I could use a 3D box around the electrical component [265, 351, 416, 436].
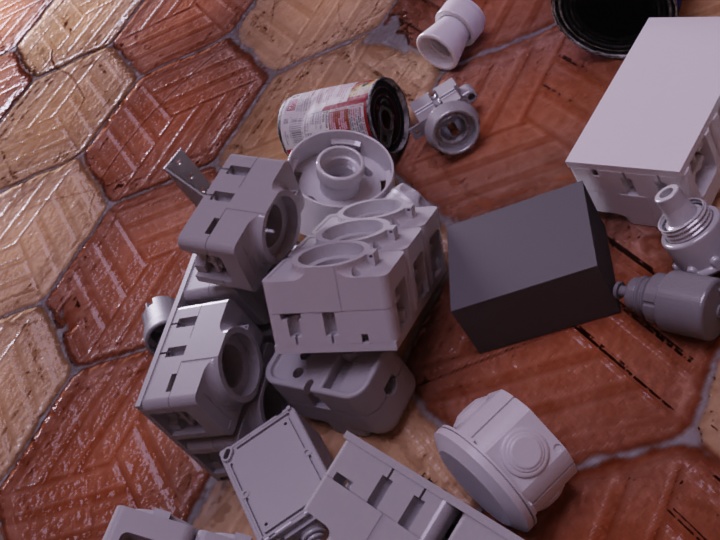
[{"bbox_3d":[-0.012,0.080,0.773,0.095,0.059,0.053,6,56,40],"label":"electrical component"}]

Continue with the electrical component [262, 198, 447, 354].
[{"bbox_3d":[0.000,0.000,0.777,0.089,0.061,0.150,-3,20,19],"label":"electrical component"}]

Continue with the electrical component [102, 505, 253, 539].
[{"bbox_3d":[-0.078,0.196,0.636,0.150,0.089,0.061,15,55,6],"label":"electrical component"}]

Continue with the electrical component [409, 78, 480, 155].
[{"bbox_3d":[0.075,-0.129,0.923,0.066,0.048,0.055,-31,33,7],"label":"electrical component"}]

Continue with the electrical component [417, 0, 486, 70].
[{"bbox_3d":[0.086,-0.221,1.004,0.045,0.045,0.055,16,62,44],"label":"electrical component"}]

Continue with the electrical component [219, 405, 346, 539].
[{"bbox_3d":[-0.042,0.153,0.729,0.062,0.061,0.096,-34,48,1],"label":"electrical component"}]

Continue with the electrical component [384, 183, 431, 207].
[{"bbox_3d":[0.027,-0.036,0.869,0.062,0.043,0.043,-46,41,-9],"label":"electrical component"}]

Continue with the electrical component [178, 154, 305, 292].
[{"bbox_3d":[-0.080,-0.034,0.775,0.056,0.050,0.089,10,54,25],"label":"electrical component"}]

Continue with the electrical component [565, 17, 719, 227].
[{"bbox_3d":[0.229,-0.109,0.780,0.089,0.061,0.150,11,59,42],"label":"electrical component"}]

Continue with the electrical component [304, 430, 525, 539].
[{"bbox_3d":[0.065,0.169,0.590,0.186,0.105,0.060,24,78,46],"label":"electrical component"}]

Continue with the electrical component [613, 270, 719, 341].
[{"bbox_3d":[0.200,0.020,0.693,0.078,0.040,0.040,13,60,43],"label":"electrical component"}]

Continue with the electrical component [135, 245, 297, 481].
[{"bbox_3d":[-0.088,0.051,0.820,0.060,0.105,0.186,-10,47,28],"label":"electrical component"}]

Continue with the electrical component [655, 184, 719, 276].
[{"bbox_3d":[0.217,-0.028,0.705,0.048,0.062,0.048,-35,20,15],"label":"electrical component"}]

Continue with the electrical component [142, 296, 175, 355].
[{"bbox_3d":[-0.169,0.049,0.933,0.040,0.040,0.046,-35,35,3],"label":"electrical component"}]

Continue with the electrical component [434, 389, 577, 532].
[{"bbox_3d":[0.087,0.115,0.653,0.051,0.080,0.080,-41,40,-13],"label":"electrical component"}]

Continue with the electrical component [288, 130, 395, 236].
[{"bbox_3d":[-0.018,-0.070,0.914,0.099,0.064,0.099,1,51,-2],"label":"electrical component"}]
